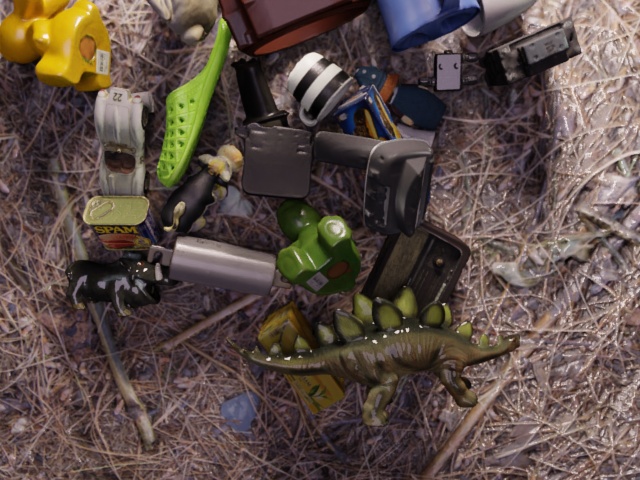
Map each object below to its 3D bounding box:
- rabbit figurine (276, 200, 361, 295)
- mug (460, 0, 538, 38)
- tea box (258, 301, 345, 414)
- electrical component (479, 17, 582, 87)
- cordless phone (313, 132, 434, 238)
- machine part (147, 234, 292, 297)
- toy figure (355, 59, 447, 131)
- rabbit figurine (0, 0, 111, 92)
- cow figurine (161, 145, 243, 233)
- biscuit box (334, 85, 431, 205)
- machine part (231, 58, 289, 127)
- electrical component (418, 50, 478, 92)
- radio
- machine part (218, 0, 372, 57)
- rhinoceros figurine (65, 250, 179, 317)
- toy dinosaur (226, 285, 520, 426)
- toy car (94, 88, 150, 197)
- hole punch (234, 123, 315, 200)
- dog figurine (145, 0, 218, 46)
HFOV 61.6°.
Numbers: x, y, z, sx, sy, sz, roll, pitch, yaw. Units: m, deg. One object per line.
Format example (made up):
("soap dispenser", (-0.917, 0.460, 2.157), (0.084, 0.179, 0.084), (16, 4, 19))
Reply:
("rabbit figurine", (-0.002, -0.003, 0.870), (0.121, 0.170, 0.159), (-44, 140, 12))
("mug", (0.264, -0.370, 0.807), (0.107, 0.081, 0.109), (-20, 86, -11))
("tea box", (-0.029, 0.202, 0.935), (0.068, 0.098, 0.169), (-34, 102, 9))
("electrical component", (0.311, -0.276, 0.796), (0.115, 0.134, 0.058), (-25, 102, 5))
("cordless phone", (0.071, -0.088, 0.811), (0.184, 0.089, 0.146), (15, 126, 19))
("machine part", (-0.162, 0.042, 0.897), (0.243, 0.079, 0.079), (13, 103, -12))
("toy figure", (0.123, -0.225, 0.851), (0.154, 0.064, 0.057), (27, 142, 0))
("rabbit figurine", (-0.421, -0.311, 0.818), (0.173, 0.122, 0.162), (10, 111, 19))
("cow figurine", (-0.194, -0.084, 0.872), (0.068, 0.098, 0.167), (38, 102, -1))
("biscuit box", (0.103, -0.136, 0.844), (0.063, 0.059, 0.202), (-23, 115, 30))
("machine part", (-0.098, -0.223, 0.863), (0.084, 0.039, 0.138), (-14, 116, 14))
("electrical component", (0.204, -0.269, 0.857), (0.094, 0.021, 0.063), (-3, 103, 3))
("radio", (0.150, 0.079, 0.913), (0.131, 0.073, 0.229), (23, 104, -3))
("machine part", (-0.031, -0.331, 0.756), (0.201, 0.201, 0.087), (-22, 103, 6))
("rhinoceros figurine", (-0.340, 0.071, 0.929), (0.190, 0.073, 0.112), (1, 93, 3))
("toy dinosaur", (0.096, 0.180, 0.853), (0.472, 0.105, 0.198), (-9, 95, -6))
("toy car", (-0.316, -0.144, 0.861), (0.074, 0.056, 0.201), (10, 125, -1))
("hole punch", (-0.068, -0.123, 0.870), (0.142, 0.092, 0.115), (6, 90, -3))
("dog figurine", (-0.161, -0.391, 0.775), (0.190, 0.121, 0.172), (-37, 84, 9))
